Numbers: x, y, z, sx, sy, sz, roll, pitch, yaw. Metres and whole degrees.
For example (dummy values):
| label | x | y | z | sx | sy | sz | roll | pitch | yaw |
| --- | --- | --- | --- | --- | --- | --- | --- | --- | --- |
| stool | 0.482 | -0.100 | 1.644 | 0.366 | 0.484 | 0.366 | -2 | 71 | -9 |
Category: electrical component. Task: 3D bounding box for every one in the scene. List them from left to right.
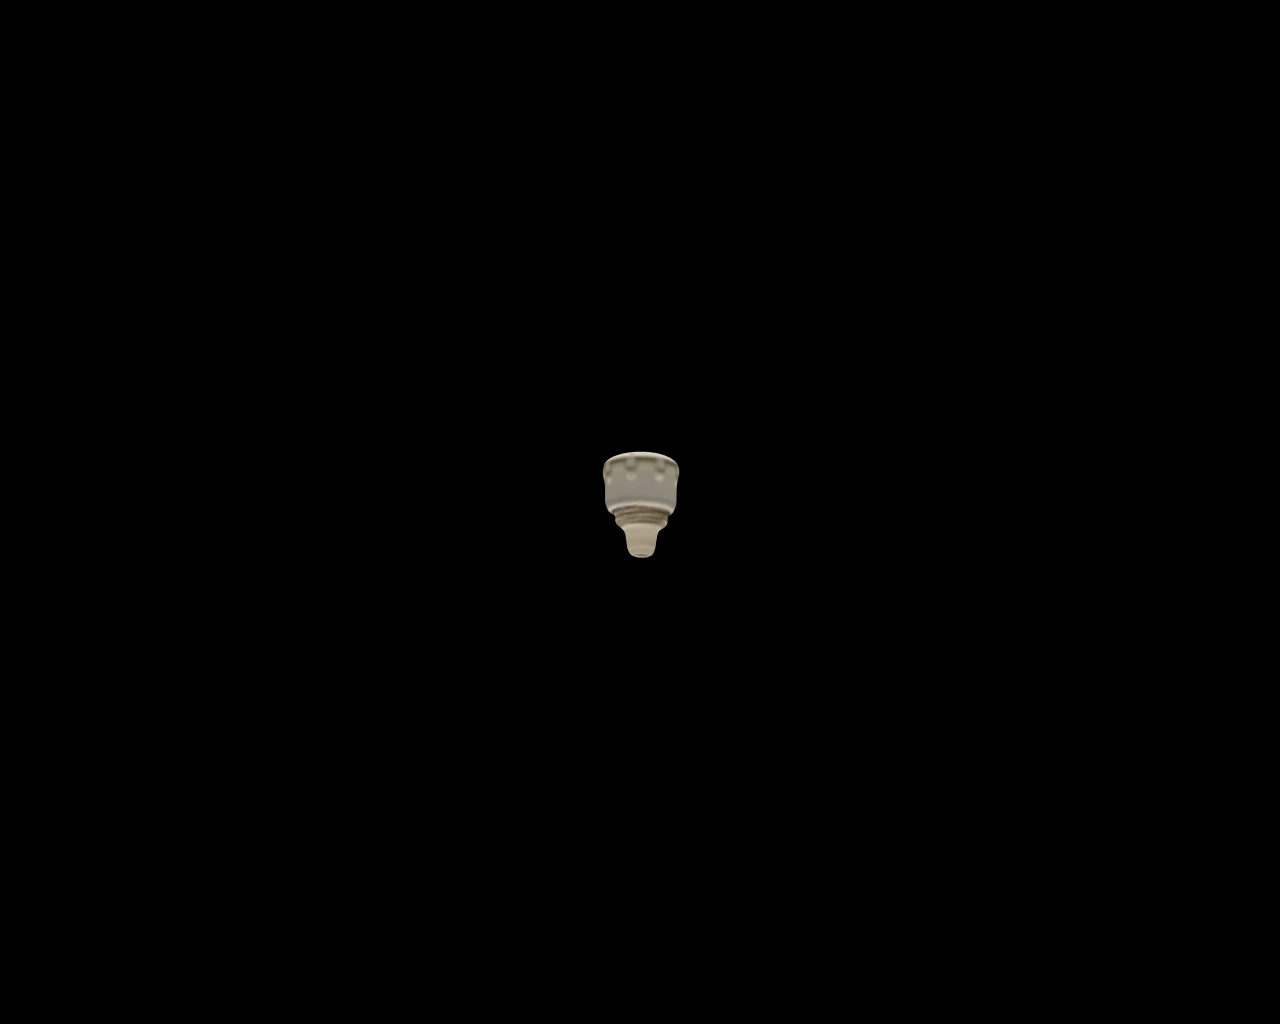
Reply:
| label | x | y | z | sx | sy | sz | roll | pitch | yaw |
| --- | --- | --- | --- | --- | --- | --- | --- | --- | --- |
| electrical component | 0.001 | -0.003 | 0.650 | 0.048 | 0.062 | 0.048 | 0 | -14 | 0 |
